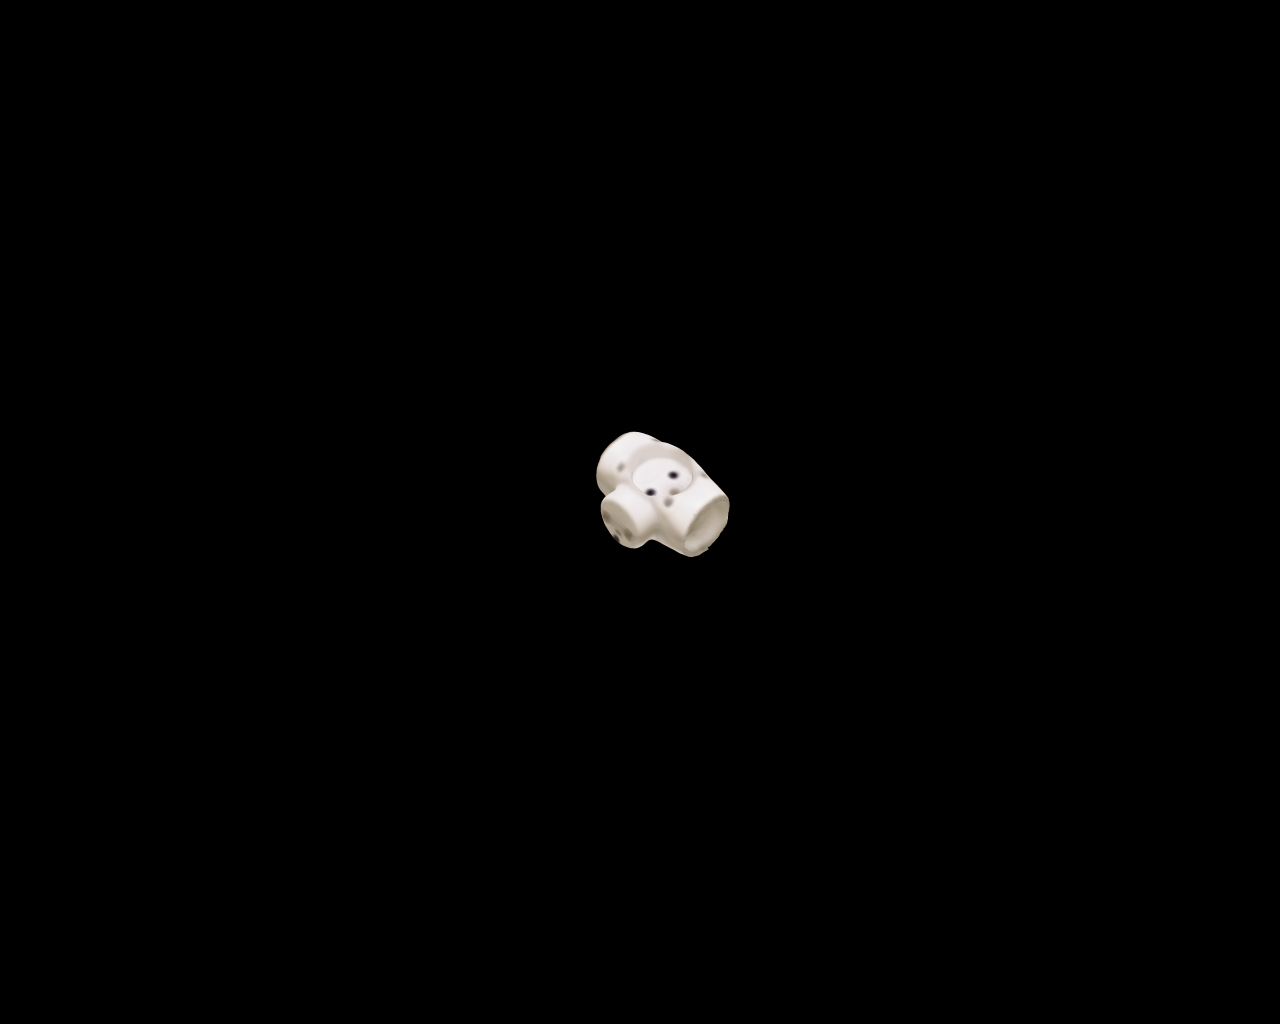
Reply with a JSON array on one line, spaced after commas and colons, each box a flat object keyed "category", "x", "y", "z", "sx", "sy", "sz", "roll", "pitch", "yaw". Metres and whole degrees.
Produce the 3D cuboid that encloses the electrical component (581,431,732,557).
[{"category": "electrical component", "x": 0.001, "y": -0.003, "z": 0.650, "sx": 0.079, "sy": 0.044, "sz": 0.077, "roll": -36, "pitch": 58, "yaw": -27}]
